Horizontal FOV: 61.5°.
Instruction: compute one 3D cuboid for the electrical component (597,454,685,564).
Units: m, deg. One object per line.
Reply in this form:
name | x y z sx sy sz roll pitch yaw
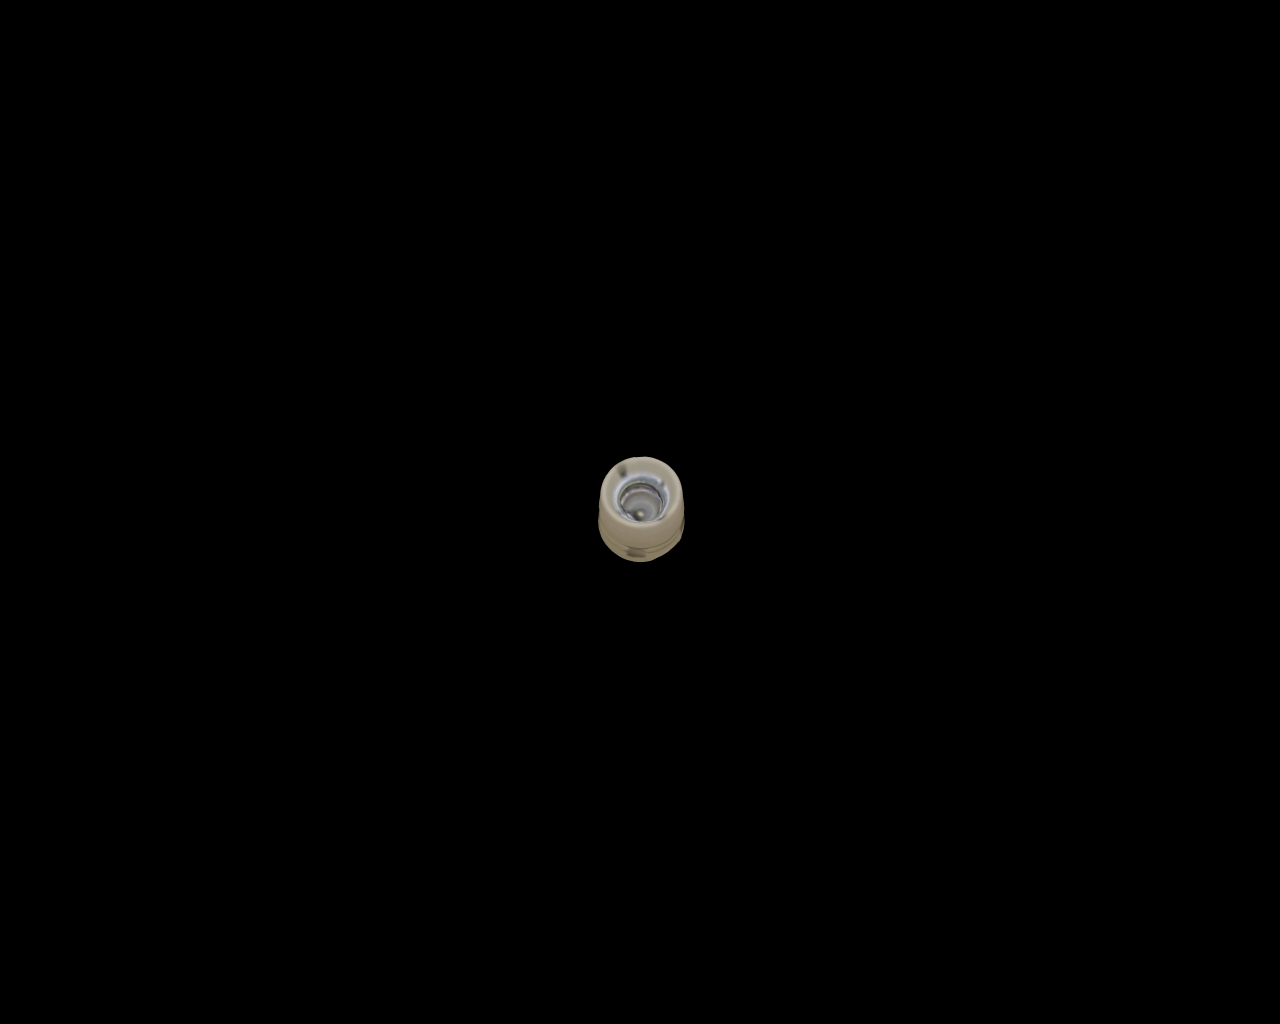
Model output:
electrical component | 0.001 -0.003 0.650 0.055 0.055 0.047 0 -25 0
